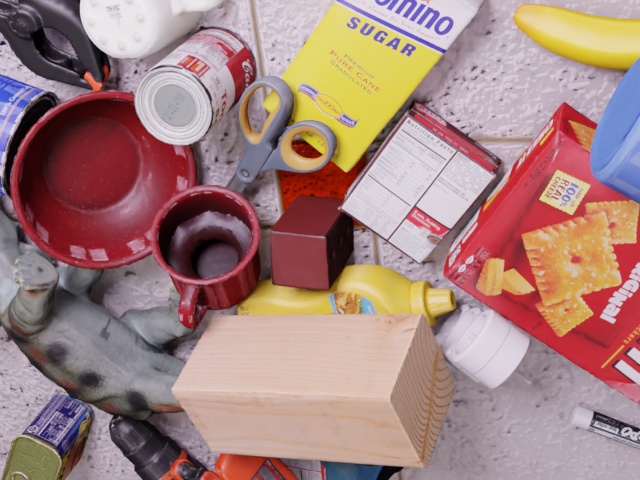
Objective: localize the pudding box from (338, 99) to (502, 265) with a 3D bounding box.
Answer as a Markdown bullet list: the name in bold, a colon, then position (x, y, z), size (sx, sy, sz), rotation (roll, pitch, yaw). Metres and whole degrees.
- **pudding box**: position (0.082, -0.047, 0.886), size (0.090, 0.039, 0.114), rotation (35, 121, -2)

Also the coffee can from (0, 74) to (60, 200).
- **coffee can**: position (-0.317, -0.107, 0.950), size (0.140, 0.102, 0.103), rotation (21, 122, 7)

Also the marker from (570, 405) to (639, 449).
- **marker**: position (0.284, 0.177, 0.951), size (0.121, 0.020, 0.020), rotation (20, 122, 8)

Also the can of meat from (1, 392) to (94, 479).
- **can of meat**: position (-0.288, 0.224, 1.134), size (0.057, 0.083, 0.102), rotation (26, 123, 3)

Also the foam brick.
- **foam brick**: position (-0.006, 0.001, 0.919), size (0.051, 0.078, 0.053), rotation (7, 120, 17)

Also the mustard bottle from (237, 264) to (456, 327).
- **mustard bottle**: position (0.028, 0.068, 0.954), size (0.192, 0.058, 0.096), rotation (-11, 121, 24)

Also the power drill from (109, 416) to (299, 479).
- **power drill**: position (-0.112, 0.233, 1.061), size (0.184, 0.057, 0.188), rotation (48, 147, -17)

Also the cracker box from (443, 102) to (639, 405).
- **cracker box**: position (0.231, 0.019, 0.851), size (0.213, 0.072, 0.164), rotation (34, 123, -2)

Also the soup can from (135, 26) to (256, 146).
- **soup can**: position (-0.100, -0.126, 0.866), size (0.068, 0.102, 0.068), rotation (8, 120, 14)

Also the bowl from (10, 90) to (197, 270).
- **bowl**: position (-0.193, -0.058, 0.936), size (0.161, 0.055, 0.162), rotation (-9, 114, -22)

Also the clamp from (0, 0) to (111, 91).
- **clamp**: position (-0.236, -0.194, 0.872), size (0.171, 0.039, 0.120), rotation (33, 134, -16)

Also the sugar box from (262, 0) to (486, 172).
- **sugar box**: position (0.040, -0.147, 0.839), size (0.093, 0.048, 0.176), rotation (37, 125, -2)

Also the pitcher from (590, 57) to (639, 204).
- **pitcher**: position (0.322, -0.051, 0.736), size (0.243, 0.149, 0.145), rotation (25, 150, -3)

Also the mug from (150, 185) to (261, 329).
- **mug**: position (-0.097, 0.022, 0.925), size (0.093, 0.117, 0.081), rotation (10, 156, 7)

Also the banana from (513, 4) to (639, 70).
- **banana**: position (0.243, -0.157, 0.774), size (0.198, 0.037, 0.069), rotation (-9, 94, 21)

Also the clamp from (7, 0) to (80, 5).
- **clamp**: position (-0.282, -0.258, 0.893), size (0.210, 0.036, 0.165), rotation (33, 120, -5)

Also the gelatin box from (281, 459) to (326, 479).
- **gelatin box**: position (-0.027, 0.220, 1.075), size (0.089, 0.030, 0.073), rotation (6, 120, 20)

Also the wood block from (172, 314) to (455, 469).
- **wood block**: position (-0.006, 0.123, 0.890), size (0.206, 0.090, 0.090), rotation (-3, 131, 31)

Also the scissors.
- **scissors**: position (-0.043, -0.055, 0.903), size (0.096, 0.016, 0.202), rotation (29, 141, 9)
